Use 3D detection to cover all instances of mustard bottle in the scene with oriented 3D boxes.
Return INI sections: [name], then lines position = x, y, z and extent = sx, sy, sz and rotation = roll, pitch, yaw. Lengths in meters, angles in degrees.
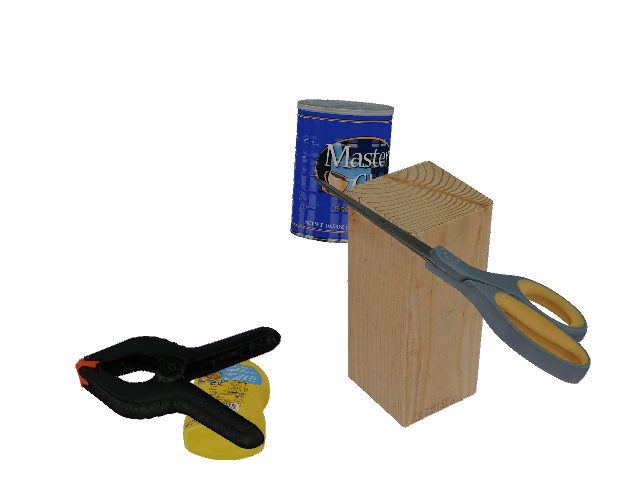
[mustard bottle]
position = -0.112, 0.194, 1.328
extent = 0.096, 0.058, 0.191
rotation = -1, 25, 1

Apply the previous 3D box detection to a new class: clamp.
[clamp]
position = -0.115, 0.110, 0.897
extent = 0.171, 0.039, 0.120
rotation = 11, 39, 9

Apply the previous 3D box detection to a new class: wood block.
[wood block]
position = 0.084, 0.048, 0.941
extent = 0.090, 0.206, 0.091
rotation = -20, 38, -27

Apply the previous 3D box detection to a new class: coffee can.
[coffee can]
position = 0.022, -0.076, 1.139
extent = 0.103, 0.140, 0.103
rotation = 4, 12, -1

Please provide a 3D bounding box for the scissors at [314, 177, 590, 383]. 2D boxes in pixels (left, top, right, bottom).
[scissors]
position = 0.092, 0.016, 0.675
extent = 0.202, 0.016, 0.096
rotation = 41, 27, 21
